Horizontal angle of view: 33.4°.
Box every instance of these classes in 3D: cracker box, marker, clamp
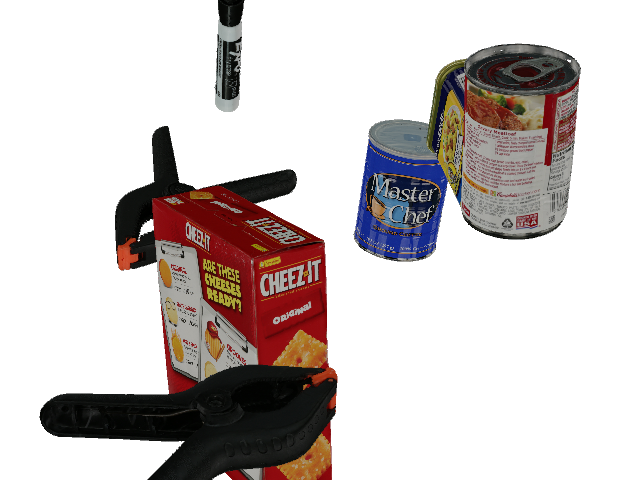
[{"bbox_3d":[-0.061,0.080,0.850,0.072,0.214,0.164,-15,25,-31],"label":"cracker box"},{"bbox_3d":[-0.067,-0.140,0.784,0.020,0.020,0.121,0,-33,-6],"label":"marker"},{"bbox_3d":[-0.143,-0.042,1.045,0.165,0.036,0.209,24,42,22],"label":"clamp"},{"bbox_3d":[-0.060,0.111,0.593,0.171,0.039,0.120,-10,36,-21],"label":"clamp"}]

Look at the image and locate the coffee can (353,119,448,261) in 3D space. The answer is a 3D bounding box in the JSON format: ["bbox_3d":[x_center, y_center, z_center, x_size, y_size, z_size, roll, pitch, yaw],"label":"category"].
[{"bbox_3d":[0.099,-0.060,1.275,0.102,0.140,0.103,6,28,-3],"label":"coffee can"}]

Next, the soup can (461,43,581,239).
[{"bbox_3d":[0.121,-0.060,0.654,0.068,0.102,0.068,-2,33,1],"label":"soup can"}]

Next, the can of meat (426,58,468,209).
[{"bbox_3d":[0.129,-0.081,0.857,0.057,0.084,0.102,-9,-41,-11],"label":"can of meat"}]
